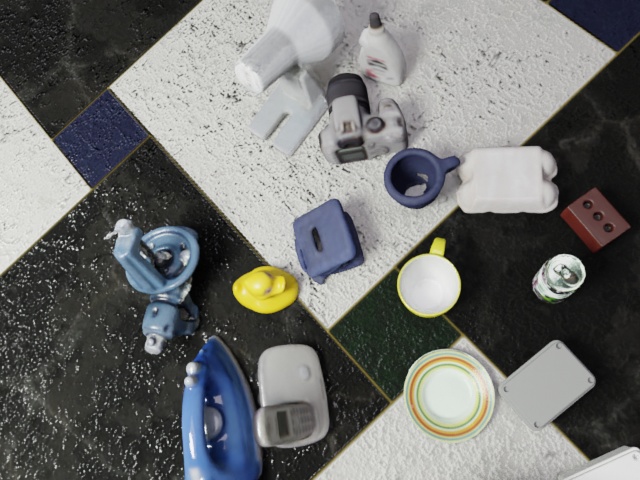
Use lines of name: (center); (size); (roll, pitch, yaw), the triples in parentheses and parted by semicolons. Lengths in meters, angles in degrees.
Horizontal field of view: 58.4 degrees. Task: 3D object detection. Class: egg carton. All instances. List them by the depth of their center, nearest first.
egg carton: (0.285, -0.090, 0.878); (0.150, 0.069, 0.107); (0, 76, 12)

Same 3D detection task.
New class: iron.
iron: (-0.167, 0.264, 0.844); (0.118, 0.142, 0.258); (-13, 73, 9)

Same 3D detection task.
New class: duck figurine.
duck figurine: (-0.093, 0.074, 0.907); (0.104, 0.086, 0.077); (-2, 75, 12)

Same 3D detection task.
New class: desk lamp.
desk lamp: (-0.048, -0.272, 0.920); (0.117, 0.214, 0.203); (33, 84, 18)

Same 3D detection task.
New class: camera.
camera: (0.064, -0.209, 0.940); (0.143, 0.101, 0.137); (-10, 74, 10)

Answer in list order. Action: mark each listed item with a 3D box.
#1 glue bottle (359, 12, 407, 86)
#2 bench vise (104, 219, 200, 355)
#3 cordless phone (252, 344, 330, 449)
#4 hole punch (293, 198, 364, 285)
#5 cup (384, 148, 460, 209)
glue bottle: (0.095, -0.311, 0.921); (0.078, 0.173, 0.037); (18, 80, 16)
bench vise: (-0.241, 0.060, 0.872); (0.121, 0.220, 0.207); (-18, 73, 7)
cordless phone: (-0.052, 0.220, 0.808); (0.094, 0.185, 0.147); (-15, 73, 8)
hole punch: (0.008, 0.003, 0.901); (0.101, 0.091, 0.108); (-20, 72, 6)
cup: (0.160, -0.091, 0.891); (0.117, 0.095, 0.091); (-22, 72, 6)
